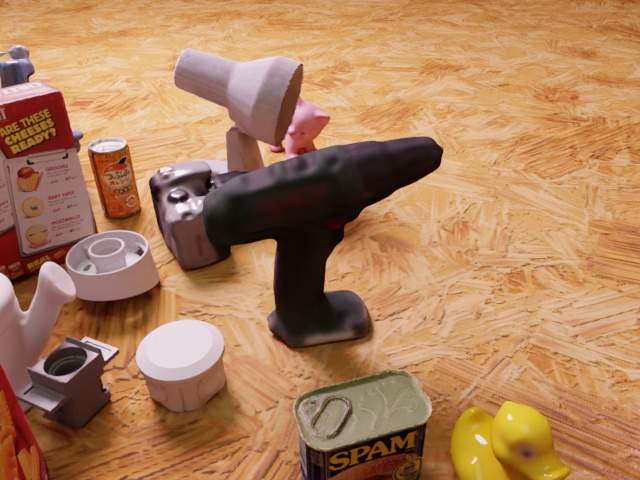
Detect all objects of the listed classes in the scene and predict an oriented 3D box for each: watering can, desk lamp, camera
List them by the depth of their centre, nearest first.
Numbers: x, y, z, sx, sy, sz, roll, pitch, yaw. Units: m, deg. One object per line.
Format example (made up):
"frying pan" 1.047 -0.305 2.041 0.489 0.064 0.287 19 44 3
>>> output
"watering can" -0.309 0.064 0.500 0.173 0.194 0.100 -26 41 -33
"camera" -0.145 -0.050 0.756 0.137 0.101 0.142 -16 36 -21
"desk lamp" -0.123 -0.164 0.826 0.203 0.214 0.118 7 34 12

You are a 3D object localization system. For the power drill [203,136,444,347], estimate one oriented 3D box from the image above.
"power drill" 0.005 0.002 0.574 0.230 0.209 0.075 -7 34 -9

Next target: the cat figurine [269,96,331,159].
"cat figurine" -0.037 -0.194 0.956 0.067 0.118 0.127 -21 38 -27

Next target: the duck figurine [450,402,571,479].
"duck figurine" 0.148 0.160 0.440 0.078 0.086 0.104 -17 37 -23

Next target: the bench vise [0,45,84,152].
"bench vise" -0.397 -0.145 0.798 0.122 0.220 0.206 -13 35 -17
